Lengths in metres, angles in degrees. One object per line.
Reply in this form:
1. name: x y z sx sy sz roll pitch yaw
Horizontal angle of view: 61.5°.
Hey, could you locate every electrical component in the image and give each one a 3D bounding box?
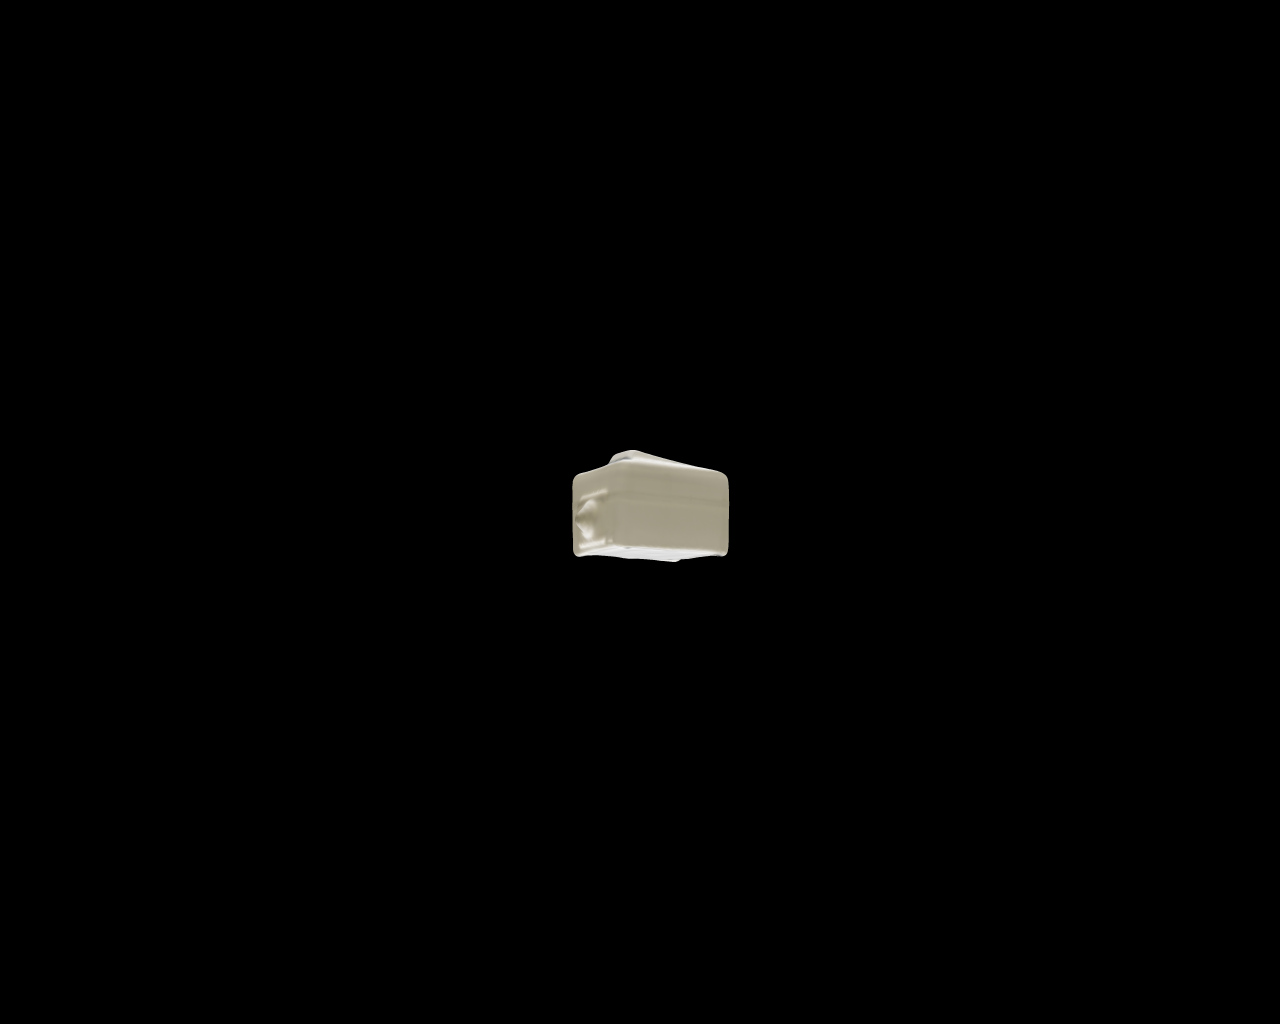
1. electrical component: 0.001 -0.003 0.650 0.096 0.061 0.061 5 -10 -32
